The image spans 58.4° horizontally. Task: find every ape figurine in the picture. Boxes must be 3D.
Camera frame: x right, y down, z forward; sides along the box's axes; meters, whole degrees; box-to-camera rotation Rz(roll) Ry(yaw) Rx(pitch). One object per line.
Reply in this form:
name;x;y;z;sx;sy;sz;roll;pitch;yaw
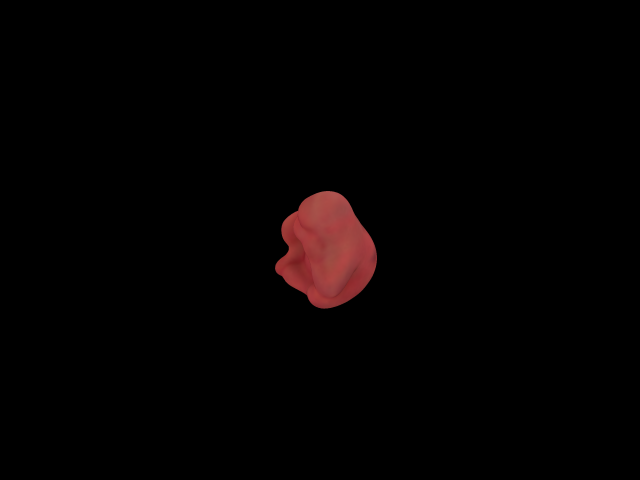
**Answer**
ape figurine;0.004;0.001;0.400;0.076;0.092;0.077;-2;50;-2
